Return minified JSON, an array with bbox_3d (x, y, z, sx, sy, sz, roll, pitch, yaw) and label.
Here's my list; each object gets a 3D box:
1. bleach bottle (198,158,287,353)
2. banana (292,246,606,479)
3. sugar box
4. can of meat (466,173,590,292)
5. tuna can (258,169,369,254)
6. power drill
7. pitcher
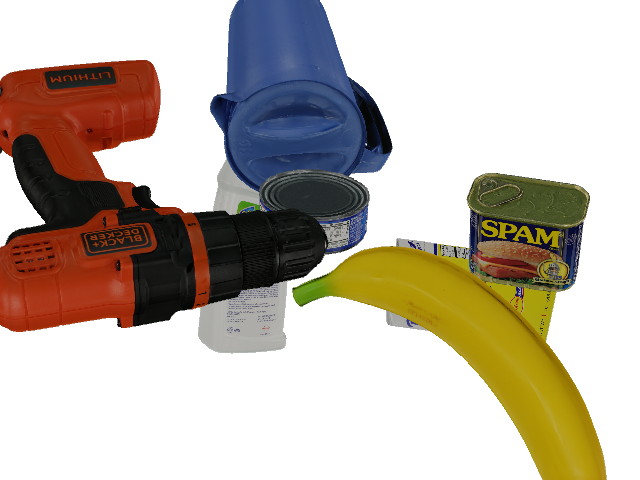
[{"bbox_3d":[-0.074,-0.002,1.190,0.102,0.251,0.068,-1,17,-31],"label":"bleach bottle"},{"bbox_3d":[0.081,0.061,0.551,0.198,0.070,0.037,39,21,13],"label":"banana"},{"bbox_3d":[0.164,0.057,1.165,0.176,0.093,0.048,6,22,0],"label":"sugar box"},{"bbox_3d":[0.181,-0.005,0.942,0.102,0.084,0.057,10,43,17],"label":"can of meat"},{"bbox_3d":[-0.005,-0.023,0.828,0.086,0.034,0.086,2,28,-1],"label":"tuna can"},{"bbox_3d":[-0.107,-0.032,0.615,0.184,0.057,0.188,-8,43,-21],"label":"power drill"},{"bbox_3d":[-0.025,-0.159,1.079,0.145,0.149,0.243,-19,39,9],"label":"pitcher"}]
